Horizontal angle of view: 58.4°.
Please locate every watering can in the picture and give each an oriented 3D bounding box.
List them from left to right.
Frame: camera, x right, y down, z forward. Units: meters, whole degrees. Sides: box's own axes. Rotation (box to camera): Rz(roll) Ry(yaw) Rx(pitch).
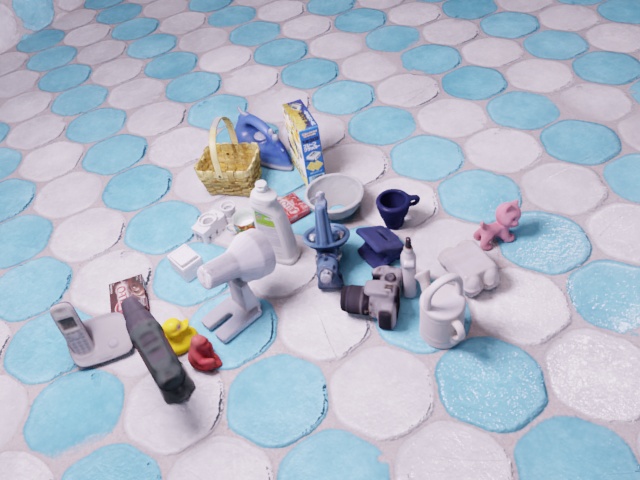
[{"bbox_3d":[0.261,0.139,1.249,0.101,0.194,0.172,-39,52,-25],"label":"watering can"}]

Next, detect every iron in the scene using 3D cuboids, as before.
[{"bbox_3d":[-0.178,-0.324,1.806,0.119,0.142,0.257,-37,52,-24],"label":"iron"}]

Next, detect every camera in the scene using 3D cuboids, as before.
[{"bbox_3d":[0.121,0.125,1.352,0.136,0.101,0.143,4,47,13],"label":"camera"}]

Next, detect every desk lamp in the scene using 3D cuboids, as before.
[{"bbox_3d":[-0.197,0.101,1.348,0.117,0.214,0.203,31,58,33],"label":"desk lamp"}]

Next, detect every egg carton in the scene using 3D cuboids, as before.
[{"bbox_3d":[0.362,0.067,1.389,0.107,0.069,0.150,-23,47,-12],"label":"egg carton"}]

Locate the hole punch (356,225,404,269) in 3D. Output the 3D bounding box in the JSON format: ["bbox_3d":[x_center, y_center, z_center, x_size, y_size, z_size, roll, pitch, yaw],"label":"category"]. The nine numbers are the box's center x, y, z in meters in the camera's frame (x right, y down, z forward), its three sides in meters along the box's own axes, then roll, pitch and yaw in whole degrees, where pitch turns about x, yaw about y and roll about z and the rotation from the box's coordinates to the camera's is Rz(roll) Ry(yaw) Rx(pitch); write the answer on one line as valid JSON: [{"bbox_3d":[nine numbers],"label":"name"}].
[{"bbox_3d":[0.154,0.005,1.468,0.101,0.091,0.108,-29,49,-18],"label":"hole punch"}]

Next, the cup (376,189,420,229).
[{"bbox_3d":[0.210,-0.079,1.537,0.117,0.095,0.091,-11,46,-1],"label":"cup"}]

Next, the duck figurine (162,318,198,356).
[{"bbox_3d":[-0.346,0.221,1.347,0.105,0.086,0.077,-22,47,-12],"label":"duck figurine"}]

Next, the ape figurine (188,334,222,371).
[{"bbox_3d":[-0.268,0.250,1.301,0.076,0.092,0.078,-4,46,5],"label":"ape figurine"}]

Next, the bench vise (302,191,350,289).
[{"bbox_3d":[0.024,0.002,1.403,0.121,0.220,0.207,-18,46,-7],"label":"bench vise"}]

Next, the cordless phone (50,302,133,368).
[{"bbox_3d":[-0.527,0.202,1.326,0.147,0.185,0.094,-19,46,-9],"label":"cordless phone"}]

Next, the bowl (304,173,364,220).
[{"bbox_3d":[0.043,-0.109,1.609,0.167,0.075,0.167,-5,46,5],"label":"bowl"}]

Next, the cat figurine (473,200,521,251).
[{"bbox_3d":[0.456,-0.048,1.451,0.128,0.118,0.067,-21,46,-10],"label":"cat figurine"}]

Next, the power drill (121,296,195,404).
[{"bbox_3d":[-0.346,0.252,1.231,0.076,0.209,0.228,-31,49,-19],"label":"power drill"}]

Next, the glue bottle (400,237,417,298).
[{"bbox_3d":[0.209,0.056,1.352,0.037,0.173,0.078,-5,46,5],"label":"glue bottle"}]
